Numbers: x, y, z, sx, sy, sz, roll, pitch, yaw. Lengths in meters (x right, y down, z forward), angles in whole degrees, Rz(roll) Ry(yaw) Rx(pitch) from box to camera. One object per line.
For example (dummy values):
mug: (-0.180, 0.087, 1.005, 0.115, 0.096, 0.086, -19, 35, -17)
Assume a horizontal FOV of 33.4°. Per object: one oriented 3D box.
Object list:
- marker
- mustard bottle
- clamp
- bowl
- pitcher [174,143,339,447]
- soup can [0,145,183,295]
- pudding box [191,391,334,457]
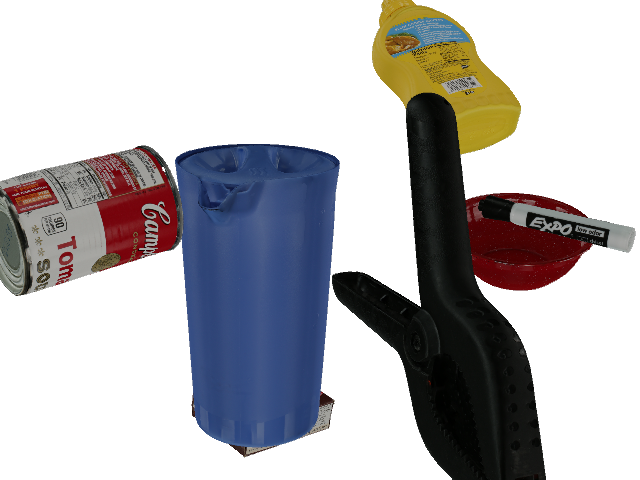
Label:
marker: (0.177, -0.014, 0.811, 0.121, 0.020, 0.020, 16, 8, 29)
mustard bottle: (0.101, -0.163, 0.988, 0.096, 0.192, 0.058, -15, -37, -14)
clamp: (0.065, 0.040, 0.543, 0.036, 0.165, 0.210, -5, 46, -22)
bowl: (0.212, 0.007, 1.152, 0.162, 0.055, 0.162, -1, 30, 0)
pitcher: (-0.048, 0.041, 0.905, 0.149, 0.243, 0.145, -6, 19, -22)
soup can: (-0.143, -0.013, 0.639, 0.102, 0.068, 0.069, -19, 10, -33)
pudding box: (-0.057, 0.164, 1.053, 0.113, 0.039, 0.090, -13, 29, -41)
